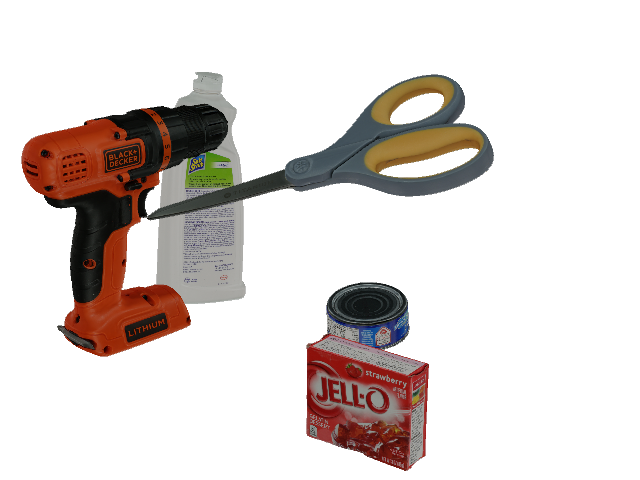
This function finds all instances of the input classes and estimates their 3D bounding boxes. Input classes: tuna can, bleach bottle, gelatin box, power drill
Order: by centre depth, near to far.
[{"bbox_3d":[0.031,0.113,0.754,0.089,0.073,0.030,14,23,33],"label":"gelatin box"},{"bbox_3d":[-0.148,-0.013,0.864,0.184,0.188,0.057,-18,26,-40],"label":"power drill"},{"bbox_3d":[0.049,0.078,1.103,0.086,0.034,0.086,-3,28,2],"label":"tuna can"},{"bbox_3d":[-0.125,-0.058,1.177,0.102,0.251,0.068,-4,19,-32],"label":"bleach bottle"}]

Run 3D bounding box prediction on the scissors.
[{"bbox_3d":[0.001,-0.054,0.621,0.202,0.096,0.016,-3,-41,20],"label":"scissors"}]
